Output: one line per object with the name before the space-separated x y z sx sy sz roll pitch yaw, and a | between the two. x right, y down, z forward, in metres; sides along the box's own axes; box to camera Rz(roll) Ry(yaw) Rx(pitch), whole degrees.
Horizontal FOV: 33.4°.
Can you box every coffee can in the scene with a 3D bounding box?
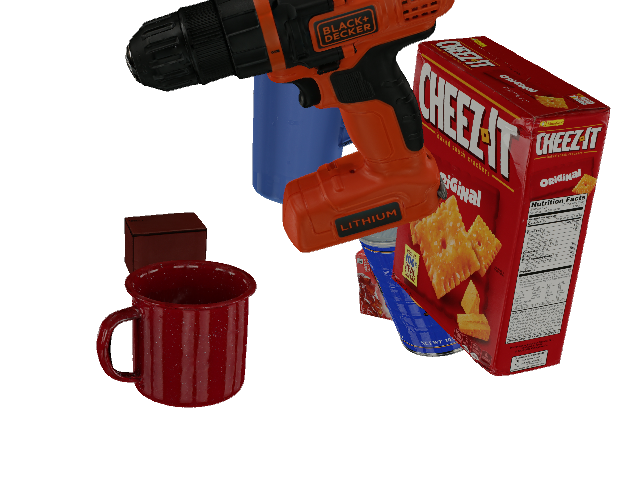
coffee can | 0.103 0.026 1.027 0.103 0.140 0.103 -18 30 11

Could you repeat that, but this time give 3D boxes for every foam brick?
foam brick | -0.162 0.005 1.111 0.078 0.051 0.053 -5 23 -18

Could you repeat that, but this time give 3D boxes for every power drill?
power drill | -0.004 -0.077 0.630 0.184 0.057 0.187 -16 -42 0

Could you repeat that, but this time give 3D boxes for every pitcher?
pitcher | -0.012 -0.169 1.303 0.144 0.243 0.149 -7 27 -25

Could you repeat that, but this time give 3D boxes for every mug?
mug | -0.104 0.069 0.762 0.117 0.081 0.093 -11 23 -35

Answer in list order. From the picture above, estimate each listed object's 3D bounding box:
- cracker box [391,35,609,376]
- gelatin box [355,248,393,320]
cracker box | 0.127 -0.028 0.819 0.072 0.214 0.164 -10 31 -23
gelatin box | 0.084 0.056 1.331 0.073 0.089 0.030 11 32 29
